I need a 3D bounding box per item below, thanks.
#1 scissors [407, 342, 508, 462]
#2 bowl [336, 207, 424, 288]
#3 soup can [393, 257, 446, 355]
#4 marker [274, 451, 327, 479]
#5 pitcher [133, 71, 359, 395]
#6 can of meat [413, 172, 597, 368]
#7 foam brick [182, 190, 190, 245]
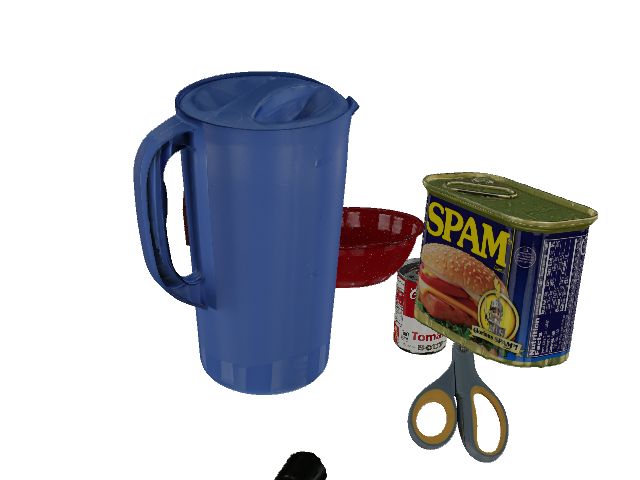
[{"bbox_3d":[0.112,0.110,0.969,0.096,0.202,0.016,-8,-35,-9],"label":"scissors"},{"bbox_3d":[0.027,0.010,1.099,0.162,0.055,0.162,-2,15,0],"label":"bowl"},{"bbox_3d":[0.125,0.081,1.316,0.068,0.102,0.068,1,24,-1],"label":"soup can"},{"bbox_3d":[-0.027,0.118,0.417,0.020,0.020,0.121,0,20,25],"label":"marker"},{"bbox_3d":[-0.053,-0.001,0.838,0.149,0.243,0.145,5,26,8],"label":"pitcher"},{"bbox_3d":[0.098,0.015,0.592,0.057,0.084,0.102,-6,20,-32],"label":"can of meat"},{"bbox_3d":[-0.125,-0.029,1.276,0.078,0.053,0.051,-3,28,-3],"label":"foam brick"}]
